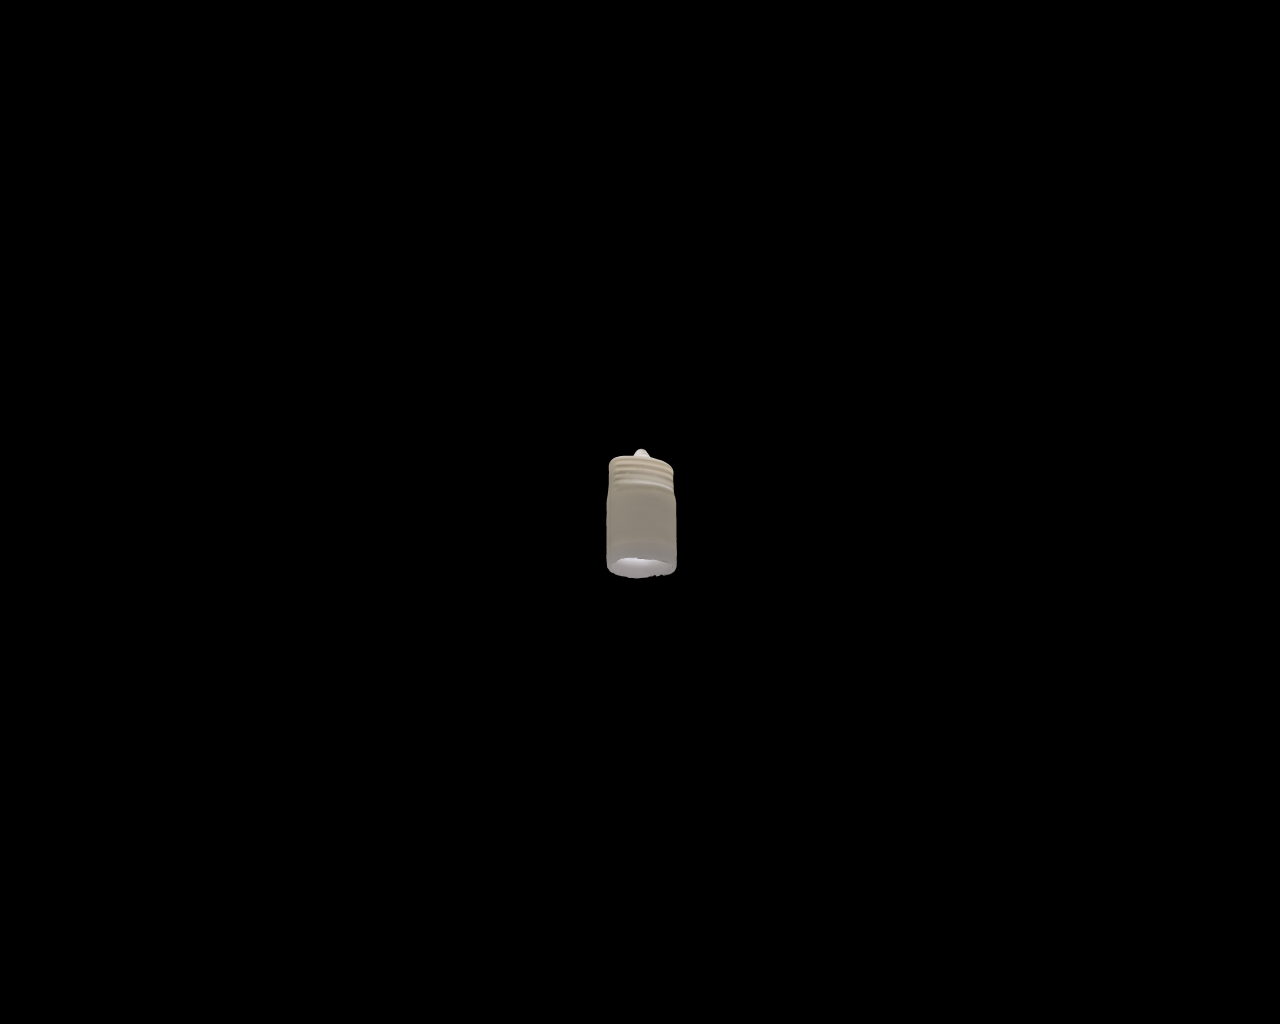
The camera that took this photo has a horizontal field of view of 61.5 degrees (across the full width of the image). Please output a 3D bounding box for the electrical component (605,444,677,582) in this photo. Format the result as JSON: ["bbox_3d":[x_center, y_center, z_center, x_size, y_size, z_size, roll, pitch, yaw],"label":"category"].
[{"bbox_3d":[0.001,-0.003,0.650,0.043,0.081,0.043,0,-20,0],"label":"electrical component"}]
